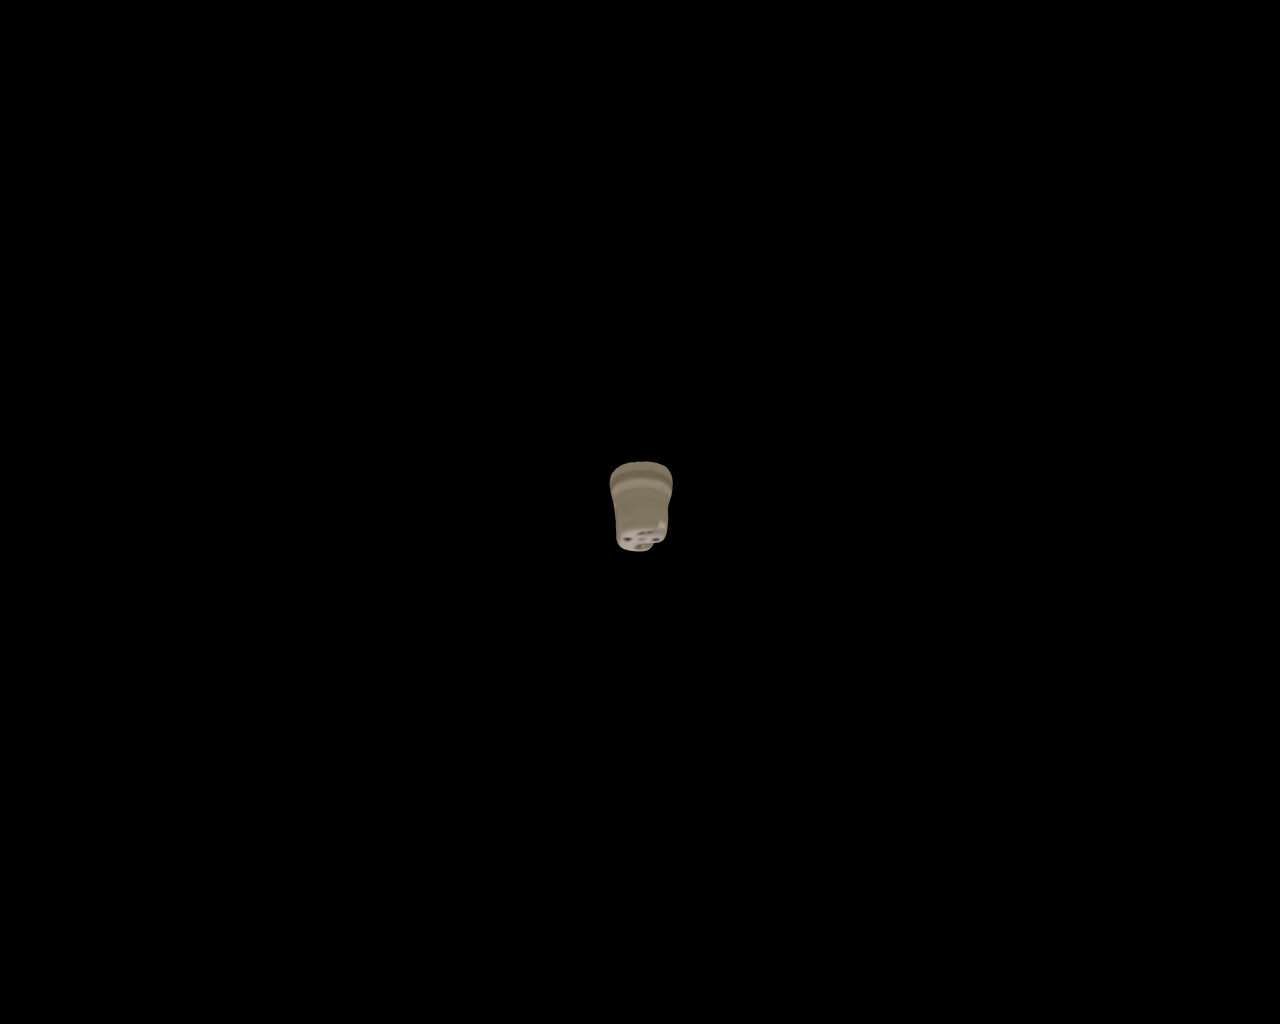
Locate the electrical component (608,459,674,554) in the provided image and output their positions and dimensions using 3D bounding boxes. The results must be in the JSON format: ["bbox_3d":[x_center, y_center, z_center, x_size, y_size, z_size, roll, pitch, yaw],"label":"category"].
[{"bbox_3d":[0.001,-0.003,0.650,0.040,0.046,0.040,0,-29,0],"label":"electrical component"}]
